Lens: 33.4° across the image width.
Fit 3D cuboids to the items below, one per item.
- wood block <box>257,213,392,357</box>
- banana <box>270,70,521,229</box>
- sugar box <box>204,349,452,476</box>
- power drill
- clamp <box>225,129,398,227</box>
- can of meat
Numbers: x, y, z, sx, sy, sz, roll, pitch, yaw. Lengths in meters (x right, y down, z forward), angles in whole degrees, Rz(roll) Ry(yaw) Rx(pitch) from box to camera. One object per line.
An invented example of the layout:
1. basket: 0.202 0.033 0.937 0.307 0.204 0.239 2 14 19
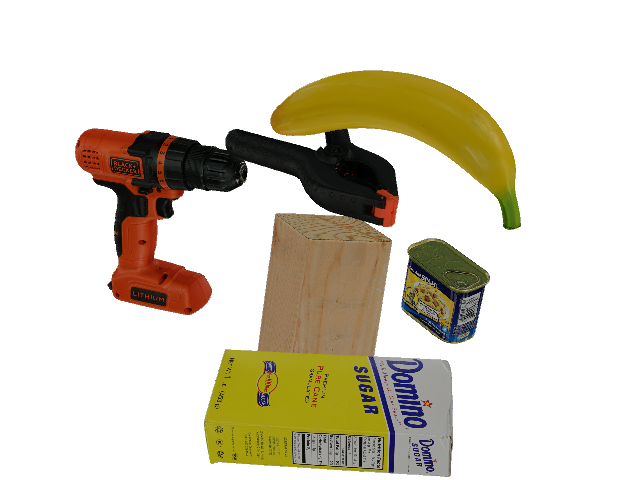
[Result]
1. wood block: -0.002 0.085 1.043 0.090 0.206 0.091 2 16 -23
2. banana: 0.048 -0.073 0.675 0.198 0.070 0.037 26 11 34
3. sugar box: 0.009 0.125 0.789 0.176 0.048 0.093 0 30 6
4. power drill: -0.155 -0.020 1.081 0.185 0.188 0.057 11 30 22
5. clamp: -0.001 -0.064 0.910 0.120 0.039 0.172 -19 40 -20
6. can of meat: 0.143 0.060 1.246 0.057 0.084 0.102 -19 41 -33
